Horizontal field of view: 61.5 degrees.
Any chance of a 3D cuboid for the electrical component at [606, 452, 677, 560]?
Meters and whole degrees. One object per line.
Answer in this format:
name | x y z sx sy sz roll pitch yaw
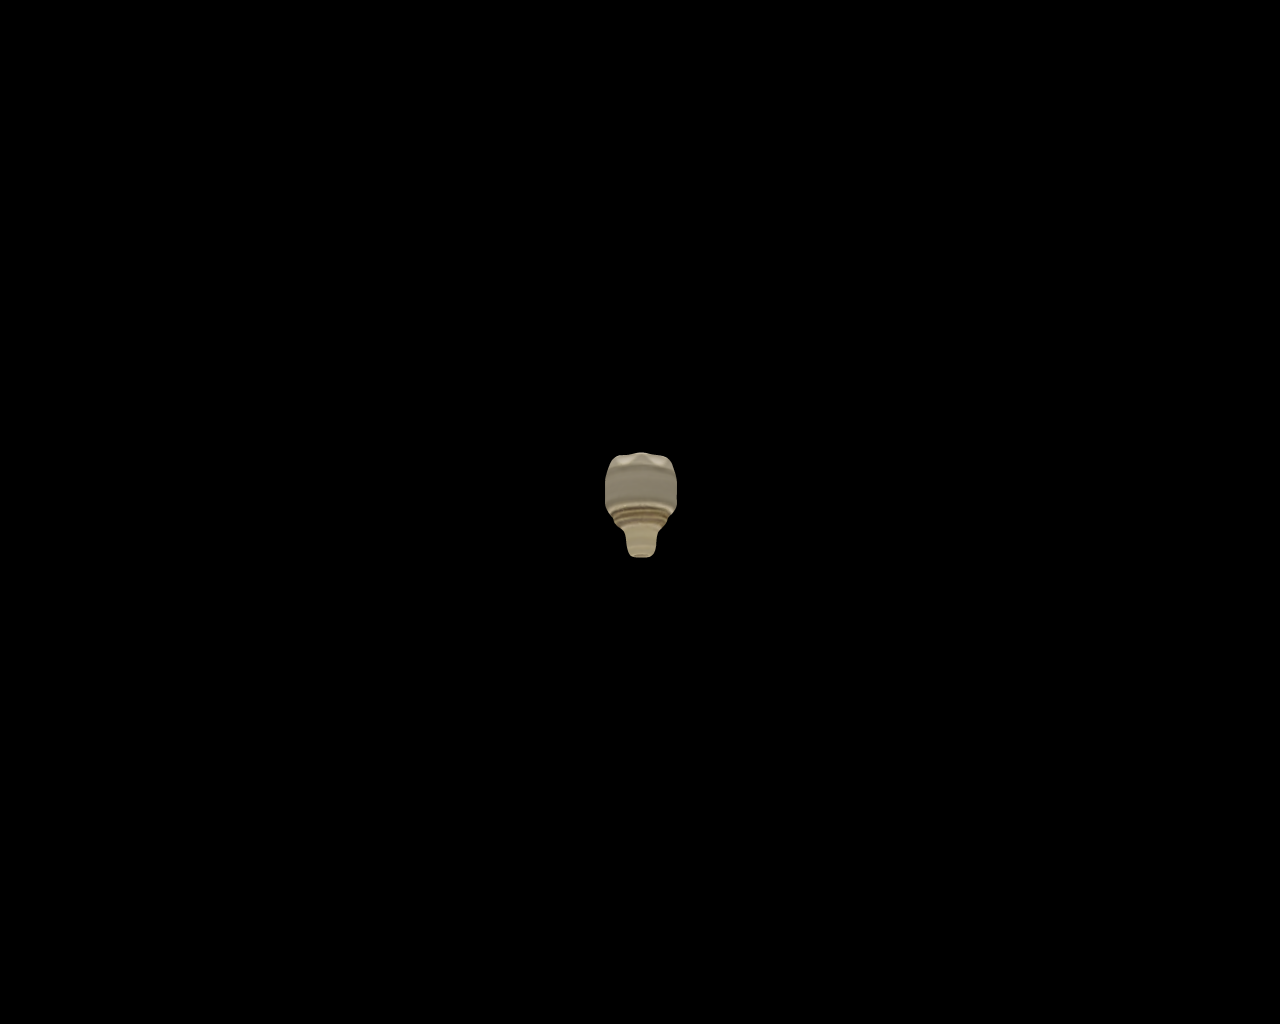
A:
electrical component | 0.001 -0.003 0.650 0.043 0.062 0.043 0 -14 0
